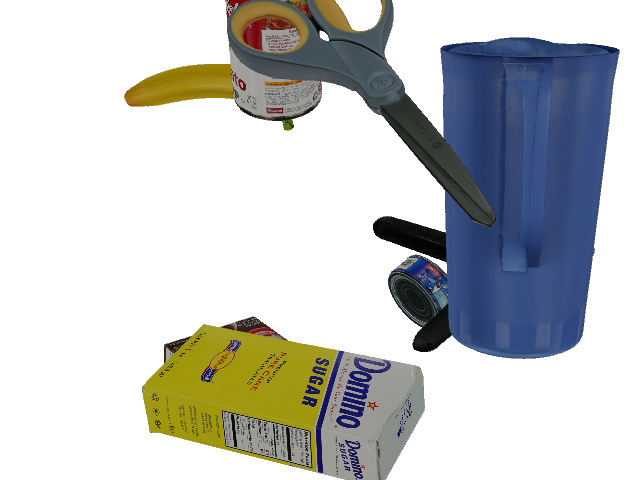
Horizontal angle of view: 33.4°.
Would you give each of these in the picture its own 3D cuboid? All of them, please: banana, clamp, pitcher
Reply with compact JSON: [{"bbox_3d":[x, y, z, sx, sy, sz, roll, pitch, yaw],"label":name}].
[{"bbox_3d":[-0.113,-0.162,1.148,0.198,0.037,0.069,9,46,18],"label":"banana"},{"bbox_3d":[0.163,0.035,1.021,0.210,0.164,0.036,-2,-43,-5],"label":"clamp"},{"bbox_3d":[0.155,-0.033,0.829,0.149,0.243,0.145,-10,18,-32],"label":"pitcher"}]

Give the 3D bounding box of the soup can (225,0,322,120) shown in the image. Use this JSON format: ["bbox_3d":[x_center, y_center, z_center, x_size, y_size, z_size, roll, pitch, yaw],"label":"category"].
[{"bbox_3d":[-0.032,-0.145,0.757,0.068,0.102,0.068,0,42,0],"label":"soup can"}]

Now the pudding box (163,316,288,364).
[{"bbox_3d":[-0.083,0.121,1.046,0.113,0.039,0.090,-18,32,-35],"label":"pudding box"}]

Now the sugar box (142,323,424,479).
[{"bbox_3d":[-0.025,0.110,0.742,0.176,0.048,0.093,6,29,23],"label":"sugar box"}]

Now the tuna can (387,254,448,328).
[{"bbox_3d":[0.118,0.061,1.228,0.033,0.086,0.086,-37,17,-24],"label":"tuna can"}]

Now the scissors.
[{"bbox_3d":[0.010,-0.071,0.514,0.096,0.202,0.016,-14,-39,1],"label":"scissors"}]
